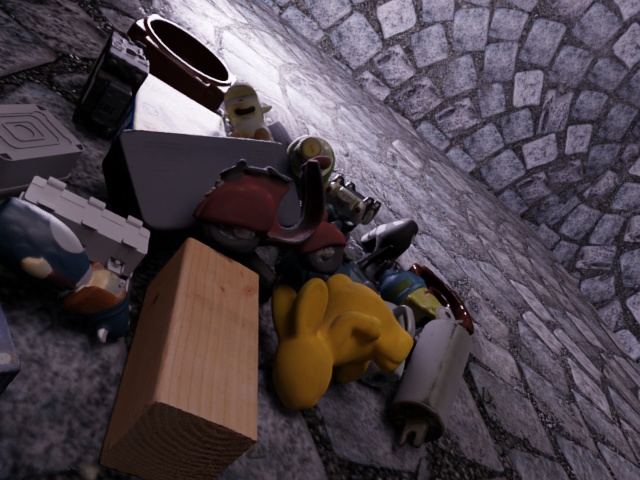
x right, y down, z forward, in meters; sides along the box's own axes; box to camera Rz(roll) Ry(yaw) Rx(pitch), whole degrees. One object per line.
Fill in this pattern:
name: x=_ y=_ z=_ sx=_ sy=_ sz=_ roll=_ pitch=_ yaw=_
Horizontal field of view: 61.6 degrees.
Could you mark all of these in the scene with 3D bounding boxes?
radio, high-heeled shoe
radio: x=-0.137 y=-0.058 z=0.667 sx=0.229 sy=0.073 sz=0.131 roll=-4 pitch=69 yaw=-38
high-heeled shoe: x=0.154 y=-0.013 z=1.076 sx=0.086 sy=0.145 sz=0.249 roll=45 pitch=24 yaw=2

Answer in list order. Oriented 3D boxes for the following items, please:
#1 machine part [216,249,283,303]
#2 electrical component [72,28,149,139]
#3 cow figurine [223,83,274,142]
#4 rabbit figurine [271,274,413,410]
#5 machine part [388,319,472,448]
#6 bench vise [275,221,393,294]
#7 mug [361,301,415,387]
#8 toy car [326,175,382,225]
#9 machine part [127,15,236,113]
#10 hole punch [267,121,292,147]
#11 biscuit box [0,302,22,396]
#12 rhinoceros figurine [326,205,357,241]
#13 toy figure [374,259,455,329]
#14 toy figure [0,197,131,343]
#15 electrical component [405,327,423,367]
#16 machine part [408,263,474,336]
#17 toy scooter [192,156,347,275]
machine part: x=-0.106 y=0.022 z=0.722 sx=0.139 sy=0.039 sz=0.084 roll=45 pitch=25 yaw=4
electrical component: x=-0.285 y=-0.210 z=0.735 sx=0.058 sy=0.115 sz=0.134 roll=24 pitch=30 yaw=-31
cow figurine: x=-0.111 y=-0.163 z=0.894 sx=0.127 sy=0.085 sz=0.194 roll=-102 pitch=179 yaw=-73
rabbit figurine: x=0.009 y=0.120 z=0.632 sx=0.173 sy=0.122 sz=0.162 roll=-36 pitch=106 yaw=-41
machine part: x=0.157 y=0.191 z=0.753 sx=0.079 sy=0.079 sz=0.243 roll=42 pitch=42 yaw=-4
bench vise: x=-0.010 y=0.004 z=0.819 sx=0.240 sy=0.129 sz=0.223 roll=52 pitch=21 yaw=9
mug: x=0.092 y=0.147 z=0.760 sx=0.080 sy=0.109 sz=0.107 roll=36 pitch=36 yaw=-32
toy car: x=0.055 y=-0.061 z=0.893 sx=0.073 sy=0.056 sz=0.201 roll=36 pitch=8 yaw=9
machine part: x=-0.263 y=-0.322 z=1.006 sx=0.201 sy=0.087 sz=0.201 roll=38 pitch=23 yaw=-17
hole punch: x=-0.087 y=-0.157 z=1.009 sx=0.115 sy=0.092 sz=0.142 roll=45 pitch=19 yaw=-7
biscuit box: x=-0.284 y=0.029 z=0.388 sx=0.059 sy=0.063 sz=0.203 roll=8 pitch=42 yaw=-56
rhinoceros figurine: x=0.014 y=-0.042 z=0.989 sx=0.112 sy=0.073 sz=0.190 roll=48 pitch=23 yaw=14
toy figure: x=0.166 y=0.117 z=0.958 sx=0.082 sy=0.089 sz=0.180 roll=-9 pitch=45 yaw=-44
toy figure: x=-0.218 y=0.031 z=0.466 sx=0.154 sy=0.058 sz=0.064 roll=50 pitch=29 yaw=-31
electrical component: x=0.148 y=0.173 z=0.870 sx=0.119 sy=0.048 sz=0.075 roll=53 pitch=24 yaw=18
machine part: x=0.230 y=0.129 z=1.072 sx=0.179 sy=0.056 sz=0.179 roll=37 pitch=23 yaw=-18
toy scooter: x=-0.045 y=-0.041 z=0.604 sx=0.184 sy=0.135 sz=0.075 roll=14 pitch=-3 yaw=-25
